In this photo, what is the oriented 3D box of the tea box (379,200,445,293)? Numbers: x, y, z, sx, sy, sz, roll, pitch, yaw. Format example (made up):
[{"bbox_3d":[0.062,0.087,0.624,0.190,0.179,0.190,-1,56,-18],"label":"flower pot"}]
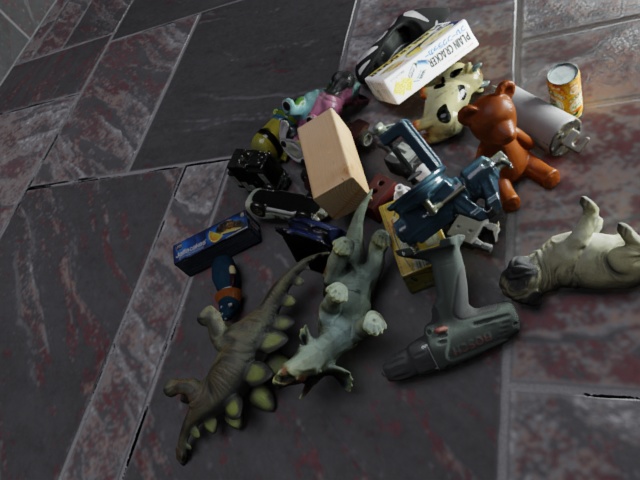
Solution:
[{"bbox_3d":[0.179,-0.001,0.985,0.098,0.068,0.170,-21,51,13],"label":"tea box"}]

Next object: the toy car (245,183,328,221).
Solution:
[{"bbox_3d":[-0.071,-0.074,1.177,0.202,0.056,0.073,12,55,25],"label":"toy car"}]

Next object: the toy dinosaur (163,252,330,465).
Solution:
[{"bbox_3d":[-0.141,0.208,0.999,0.199,0.105,0.471,24,85,31],"label":"toy dinosaur"}]

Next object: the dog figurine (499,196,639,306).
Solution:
[{"bbox_3d":[0.394,0.056,0.821,0.190,0.121,0.172,-49,44,11],"label":"dog figurine"}]

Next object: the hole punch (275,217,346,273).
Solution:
[{"bbox_3d":[-0.002,-0.003,1.066,0.142,0.115,0.092,20,62,37],"label":"hole punch"}]

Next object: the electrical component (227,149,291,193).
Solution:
[{"bbox_3d":[-0.149,-0.156,1.248,0.134,0.114,0.058,9,62,32],"label":"electrical component"}]

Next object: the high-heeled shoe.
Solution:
[{"bbox_3d":[0.192,-0.459,1.273,0.249,0.086,0.145,-25,34,32],"label":"high-heeled shoe"}]

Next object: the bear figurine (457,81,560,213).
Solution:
[{"bbox_3d":[0.325,-0.163,0.931,0.120,0.195,0.132,-31,50,4],"label":"bear figurine"}]

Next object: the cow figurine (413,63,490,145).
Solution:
[{"bbox_3d":[0.277,-0.295,1.123,0.127,0.085,0.195,-3,55,35],"label":"cow figurine"}]

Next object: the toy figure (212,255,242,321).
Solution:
[{"bbox_3d":[-0.195,0.103,1.135,0.058,0.064,0.154,-3,54,-18],"label":"toy figure"}]

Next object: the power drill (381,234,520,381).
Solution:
[{"bbox_3d":[0.184,0.104,0.859,0.232,0.086,0.207,-17,80,11],"label":"power drill"}]

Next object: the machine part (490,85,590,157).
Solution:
[{"bbox_3d":[0.398,-0.228,1.013,0.079,0.079,0.243,-40,50,0],"label":"machine part"}]

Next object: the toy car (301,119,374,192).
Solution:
[{"bbox_3d":[0.041,-0.183,1.199,0.202,0.053,0.089,-51,43,-5],"label":"toy car"}]

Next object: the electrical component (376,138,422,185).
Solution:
[{"bbox_3d":[0.171,-0.174,1.123,0.075,0.047,0.119,-49,49,-9],"label":"electrical component"}]

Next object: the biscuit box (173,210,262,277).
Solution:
[{"bbox_3d":[-0.235,0.009,1.219,0.203,0.062,0.059,-25,49,12],"label":"biscuit box"}]

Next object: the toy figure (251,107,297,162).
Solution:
[{"bbox_3d":[-0.097,-0.268,1.311,0.180,0.089,0.082,-55,37,-9],"label":"toy figure"}]

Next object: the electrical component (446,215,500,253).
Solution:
[{"bbox_3d":[0.273,-0.018,0.961,0.102,0.045,0.078,17,70,36],"label":"electrical component"}]

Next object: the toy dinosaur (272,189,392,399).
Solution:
[{"bbox_3d":[0.044,0.102,0.954,0.131,0.192,0.405,25,47,-3],"label":"toy dinosaur"}]

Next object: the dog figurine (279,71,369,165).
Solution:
[{"bbox_3d":[0.016,-0.293,1.261,0.109,0.191,0.219,36,50,23],"label":"dog figurine"}]

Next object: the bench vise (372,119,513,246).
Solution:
[{"bbox_3d":[0.186,-0.114,0.901,0.223,0.129,0.240,-39,85,25],"label":"bench vise"}]
